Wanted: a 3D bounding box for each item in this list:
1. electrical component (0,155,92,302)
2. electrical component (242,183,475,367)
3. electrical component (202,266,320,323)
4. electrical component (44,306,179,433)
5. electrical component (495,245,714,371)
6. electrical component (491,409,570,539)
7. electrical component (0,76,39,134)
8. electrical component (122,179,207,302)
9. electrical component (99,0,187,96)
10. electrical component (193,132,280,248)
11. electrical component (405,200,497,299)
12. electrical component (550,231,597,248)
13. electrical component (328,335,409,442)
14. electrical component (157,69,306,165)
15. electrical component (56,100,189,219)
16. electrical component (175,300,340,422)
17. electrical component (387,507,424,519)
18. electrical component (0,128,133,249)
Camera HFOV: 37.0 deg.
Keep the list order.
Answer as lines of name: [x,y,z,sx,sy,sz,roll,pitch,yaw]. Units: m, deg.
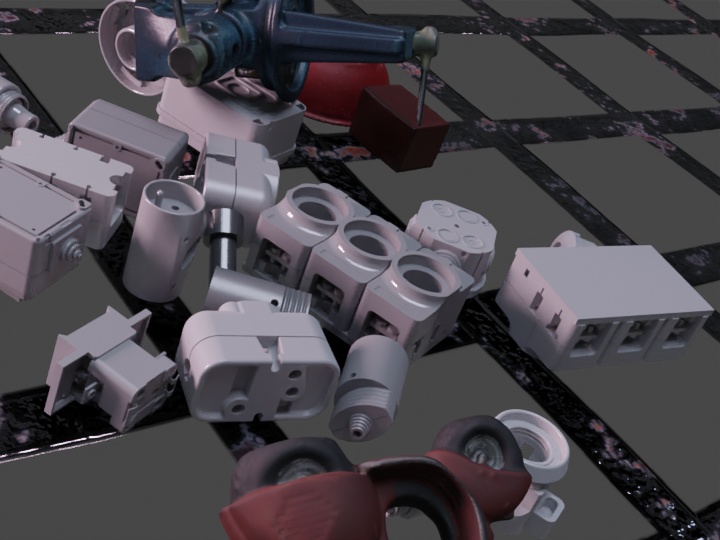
electrical component: [-0.230,-0.023,0.725,0.096,0.061,0.061,28,34,10]
electrical component: [0.000,0.000,0.820,0.150,0.061,0.089,34,35,19]
electrical component: [-0.068,0.029,0.757,0.081,0.043,0.043,17,33,-7]
electrical component: [-0.151,0.063,0.663,0.064,0.042,0.081,33,35,15]
electrical component: [0.199,0.032,0.886,0.150,0.061,0.089,-2,39,-31]
electrical component: [0.100,0.128,0.696,0.078,0.057,0.058,32,34,16]
electrical component: [-0.287,-0.130,0.863,0.062,0.043,0.043,31,34,13]
electrical component: [-0.134,-0.029,0.772,0.043,0.077,0.079,23,32,2]
electrical component: [-0.188,-0.209,0.988,0.099,0.099,0.064,32,40,16]
electrical component: [-0.100,-0.063,0.862,0.059,0.053,0.095,11,34,-15]
electrical component: [0.072,-0.017,0.894,0.080,0.051,0.080,15,34,-10]
electrical component: [0.199,-0.004,0.956,0.062,0.048,0.048,20,32,-15]
electrical component: [0.006,0.084,0.719,0.043,0.043,0.081,21,33,-1]
electrical component: [-0.115,-0.138,0.958,0.113,0.057,0.078,34,35,18]
electrical component: [-0.190,-0.089,0.842,0.096,0.061,0.061,21,33,0]
electrical component: [-0.069,0.059,0.703,0.095,0.053,0.059,3,37,-26]
electrical component: [0.026,0.137,0.663,0.061,0.035,0.035,-7,43,-33]
electrical component: [-0.219,-0.056,0.783,0.089,0.055,0.050,20,33,-2]
